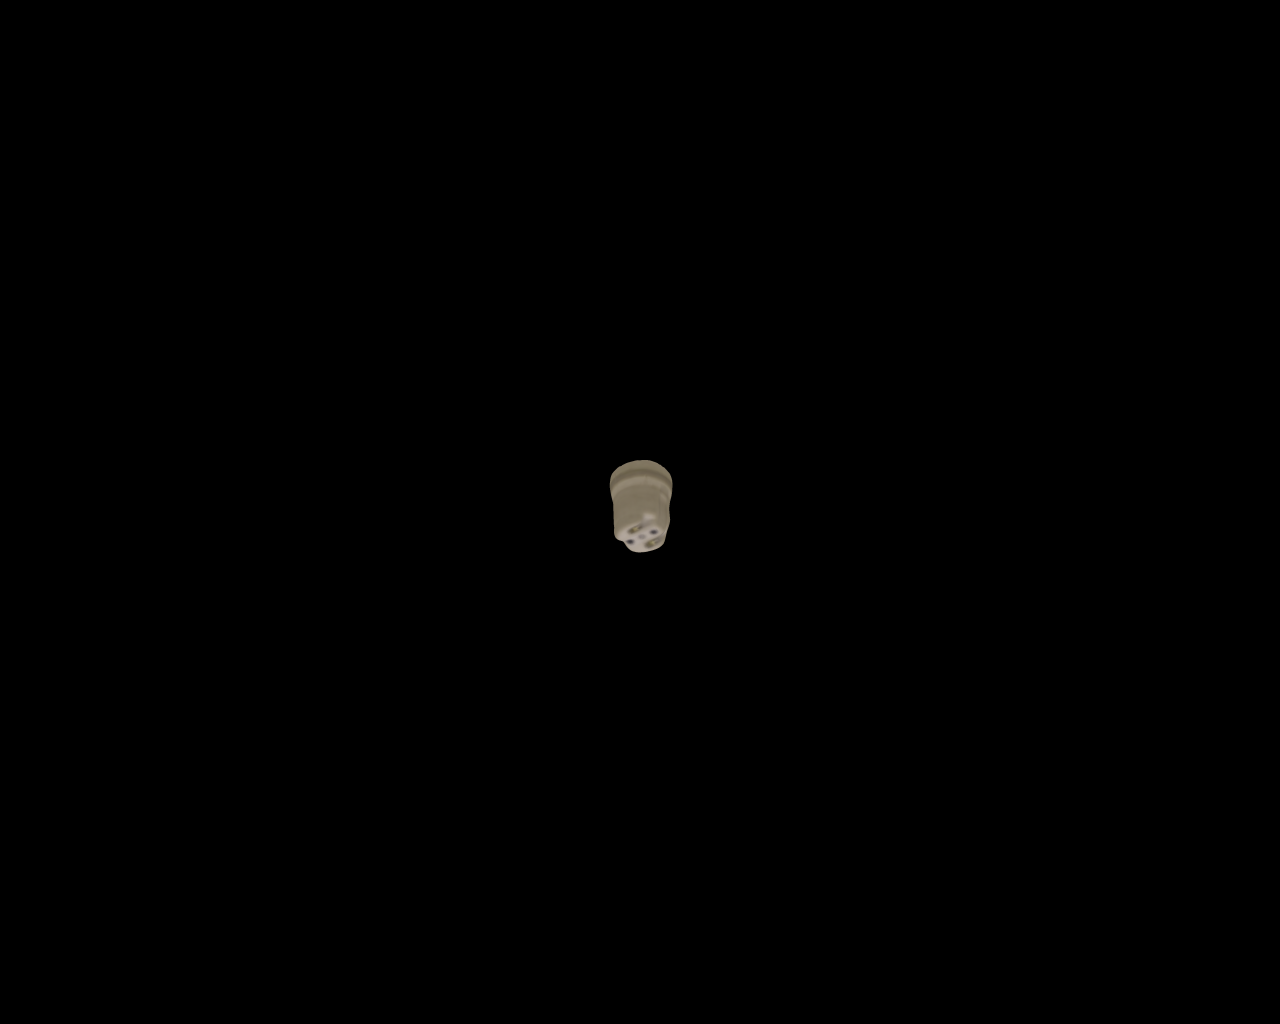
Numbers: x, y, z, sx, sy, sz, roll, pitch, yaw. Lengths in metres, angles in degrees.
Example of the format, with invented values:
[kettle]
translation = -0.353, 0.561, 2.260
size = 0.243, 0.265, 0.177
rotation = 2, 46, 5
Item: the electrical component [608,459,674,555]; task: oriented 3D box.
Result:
[electrical component]
translation = 0.001, -0.003, 0.650
size = 0.040, 0.046, 0.040
rotation = 0, -36, 0
